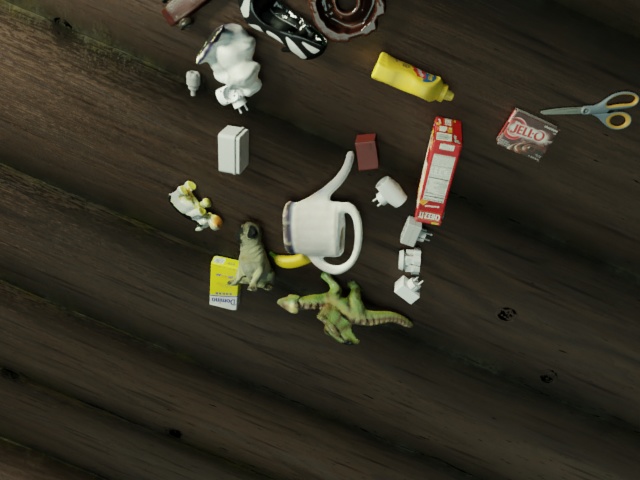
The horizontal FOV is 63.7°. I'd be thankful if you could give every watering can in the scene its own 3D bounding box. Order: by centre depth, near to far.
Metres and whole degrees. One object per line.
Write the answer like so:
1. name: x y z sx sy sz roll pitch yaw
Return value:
1. watering can: 0.004 -0.071 1.402 0.224 0.105 0.343 2 107 12

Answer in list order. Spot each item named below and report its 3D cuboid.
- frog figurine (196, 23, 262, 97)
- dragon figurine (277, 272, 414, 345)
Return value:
1. frog figurine: -0.197 -0.428 1.229 0.158 0.125 0.136 33 109 -28
2. dragon figurine: 0.079 0.226 1.478 0.410 0.247 0.120 21 119 2
